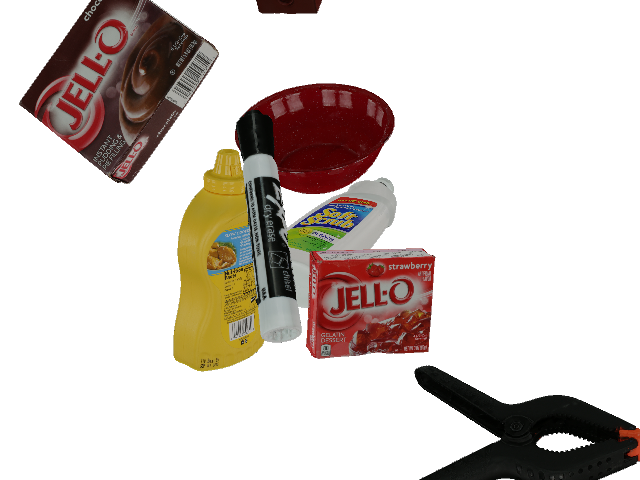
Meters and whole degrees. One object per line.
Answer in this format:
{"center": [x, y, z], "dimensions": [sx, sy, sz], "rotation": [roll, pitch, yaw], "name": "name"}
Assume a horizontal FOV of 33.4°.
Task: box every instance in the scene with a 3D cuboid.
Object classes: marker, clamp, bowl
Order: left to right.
{"center": [-0.026, -0.010, 0.510], "dimensions": [0.020, 0.121, 0.020], "rotation": [-7, -27, -4], "name": "marker"}
{"center": [-0.004, -0.096, 1.086], "dimensions": [0.162, 0.055, 0.162], "rotation": [-4, 39, 3], "name": "bowl"}
{"center": [0.161, 0.177, 0.902], "dimensions": [0.210, 0.036, 0.164], "rotation": [3, 41, 23], "name": "clamp"}

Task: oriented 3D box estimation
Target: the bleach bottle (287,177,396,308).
{"center": [0.018, -0.012, 1.321], "dimensions": [0.103, 0.068, 0.250], "rotation": [14, 36, 25], "name": "bleach bottle"}

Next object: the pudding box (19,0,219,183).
{"center": [-0.136, -0.109, 0.723], "dimensions": [0.090, 0.113, 0.039], "rotation": [37, 2, 17], "name": "pudding box"}

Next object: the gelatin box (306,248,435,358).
{"center": [0.035, 0.045, 0.769], "dimensions": [0.089, 0.073, 0.030], "rotation": [-1, 14, -15], "name": "gelatin box"}

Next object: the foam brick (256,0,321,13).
{"center": [-0.028, -0.231, 0.876], "dimensions": [0.053, 0.051, 0.078], "rotation": [3, -38, 13], "name": "foam brick"}

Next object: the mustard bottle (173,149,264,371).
{"center": [-0.085, 0.014, 0.943], "dimensions": [0.058, 0.192, 0.096], "rotation": [20, 25, 36], "name": "mustard bottle"}
